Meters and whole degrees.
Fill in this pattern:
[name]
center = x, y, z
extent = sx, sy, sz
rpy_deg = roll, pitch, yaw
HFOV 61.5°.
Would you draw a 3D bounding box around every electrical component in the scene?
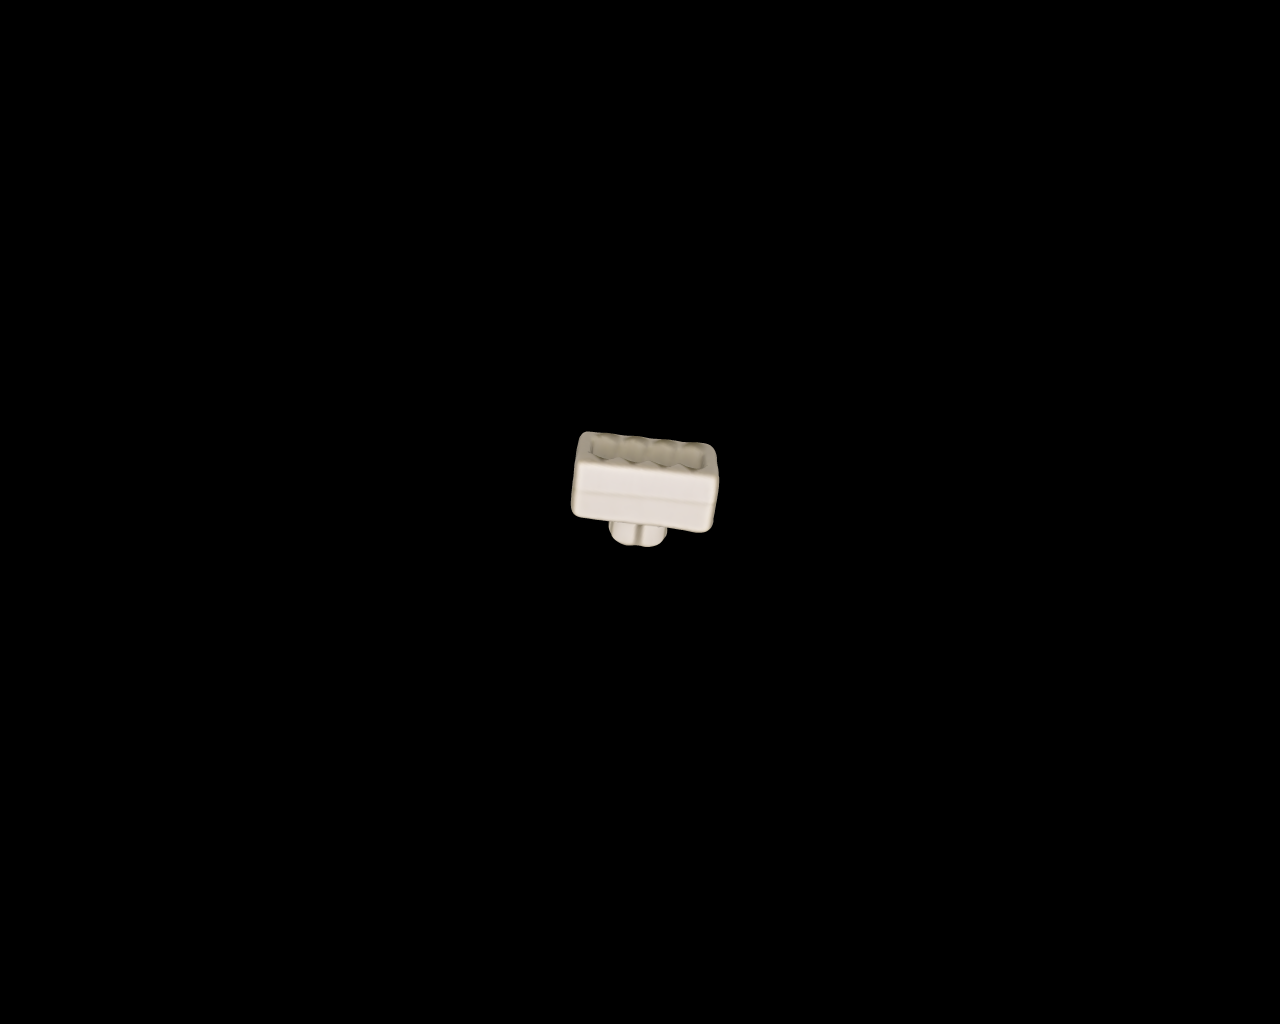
[electrical component]
center = 0.001, -0.003, 0.650
extent = 0.083, 0.075, 0.047
rpy_deg = 6, 27, -3
